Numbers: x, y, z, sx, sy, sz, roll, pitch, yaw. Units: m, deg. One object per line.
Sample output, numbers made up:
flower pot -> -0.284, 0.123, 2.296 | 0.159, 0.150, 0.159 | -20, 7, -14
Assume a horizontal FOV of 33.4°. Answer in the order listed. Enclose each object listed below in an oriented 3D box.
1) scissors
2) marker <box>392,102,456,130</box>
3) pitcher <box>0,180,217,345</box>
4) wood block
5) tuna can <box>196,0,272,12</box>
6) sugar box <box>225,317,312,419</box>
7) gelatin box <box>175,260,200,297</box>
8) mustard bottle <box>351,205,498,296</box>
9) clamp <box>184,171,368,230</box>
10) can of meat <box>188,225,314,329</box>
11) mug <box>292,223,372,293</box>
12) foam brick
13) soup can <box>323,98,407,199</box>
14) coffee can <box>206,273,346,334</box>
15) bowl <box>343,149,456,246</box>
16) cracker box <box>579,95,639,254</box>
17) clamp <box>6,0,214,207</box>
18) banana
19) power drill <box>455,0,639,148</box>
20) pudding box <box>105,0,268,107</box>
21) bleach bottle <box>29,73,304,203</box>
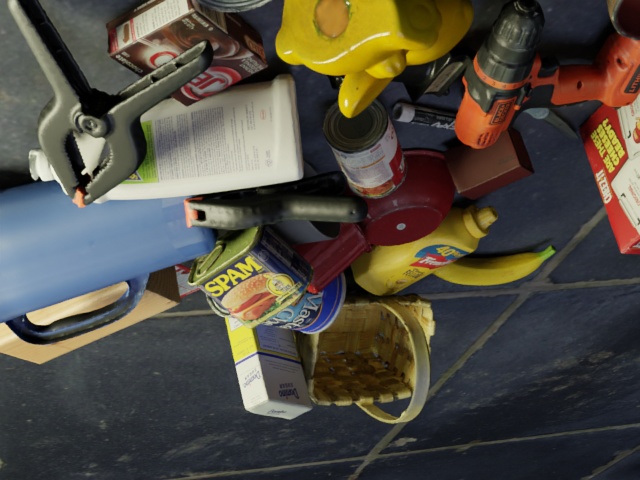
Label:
scissors -> 0.212, -0.135, 1.130 | 0.096, 0.016, 0.201 | -19, 153, 16
marker -> 0.129, -0.125, 1.110 | 0.120, 0.020, 0.020 | 6, 148, -32
pitcher -> -0.229, 0.001, 1.074 | 0.243, 0.145, 0.149 | -15, 157, -1
wood block -> -0.273, 0.060, 1.220 | 0.206, 0.090, 0.090 | -23, 153, 21
tuna can -> -0.065, -0.218, 0.827 | 0.086, 0.034, 0.086 | -10, 153, -5
sugar box -> -0.071, 0.136, 1.359 | 0.048, 0.176, 0.093 | -28, 150, 28
gelatin box -> -0.180, 0.040, 1.287 | 0.073, 0.030, 0.089 | -24, 151, 25
mustard bottle -> 0.137, 0.007, 1.328 | 0.192, 0.058, 0.096 | -30, 150, 30
clamp -> -0.042, -0.038, 1.024 | 0.171, 0.039, 0.120 | -2, -168, 1
can of meat -> -0.069, 0.034, 1.092 | 0.102, 0.057, 0.084 | -33, 118, 30
mug -> -0.008, 0.001, 1.205 | 0.081, 0.117, 0.093 | -42, 125, -10
foam brick -> 0.185, -0.084, 1.166 | 0.078, 0.053, 0.051 | -23, 164, 23
soup can -> 0.046, -0.094, 1.080 | 0.068, 0.068, 0.102 | -17, 152, 8
coffee can -> -0.053, 0.053, 1.287 | 0.140, 0.103, 0.103 | 15, 142, -43
bowl -> 0.089, -0.038, 1.223 | 0.162, 0.055, 0.162 | -10, 153, -5
cracker box -> 0.374, -0.106, 1.092 | 0.072, 0.164, 0.214 | 3, 149, -24
clamp -> -0.176, -0.107, 0.889 | 0.164, 0.036, 0.210 | 13, 134, 1
banana -> 0.220, 0.033, 1.446 | 0.197, 0.037, 0.070 | -4, 133, -19
power drill -> 0.226, -0.168, 1.001 | 0.187, 0.057, 0.185 | -12, 152, -16
pudding box -> -0.112, -0.164, 0.905 | 0.090, 0.039, 0.113 | -23, 151, 23
bleach bottle -> -0.144, -0.091, 0.992 | 0.251, 0.102, 0.068 | -6, -179, 2
